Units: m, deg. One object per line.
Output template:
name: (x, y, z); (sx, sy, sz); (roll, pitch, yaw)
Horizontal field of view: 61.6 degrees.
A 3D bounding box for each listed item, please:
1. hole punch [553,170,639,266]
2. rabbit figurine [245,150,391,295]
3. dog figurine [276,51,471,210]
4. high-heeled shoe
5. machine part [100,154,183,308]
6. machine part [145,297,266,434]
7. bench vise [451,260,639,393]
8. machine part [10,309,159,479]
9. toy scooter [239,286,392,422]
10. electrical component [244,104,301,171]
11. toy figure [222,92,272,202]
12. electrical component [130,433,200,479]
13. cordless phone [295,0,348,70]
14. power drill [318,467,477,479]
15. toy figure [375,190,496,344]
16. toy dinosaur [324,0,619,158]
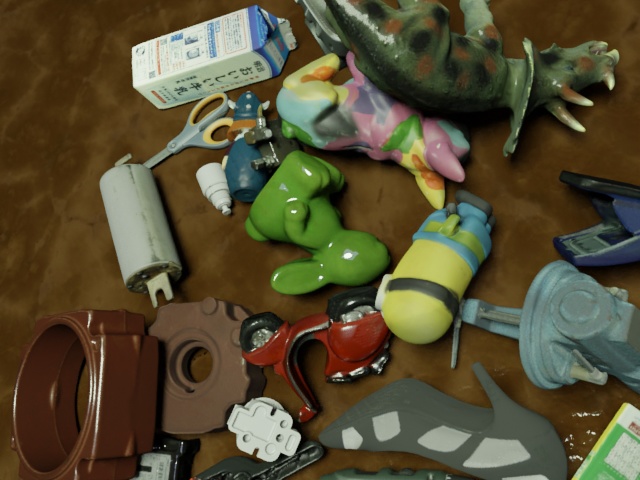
hole punch: (0.306, -0.017, 0.552); (0.116, 0.142, 0.092); (10, 100, 12)
rabbit figurine: (-0.001, -0.002, 0.646); (0.170, 0.121, 0.159); (42, 93, 7)
dog figurine: (0.074, -0.124, 0.649); (0.191, 0.108, 0.219); (-31, 72, -22)
high-heeled shoe: (0.121, 0.220, 0.564); (0.249, 0.086, 0.145); (-33, 85, 32)
machine part: (-0.247, -0.017, 0.734); (0.079, 0.079, 0.243); (-29, 65, 7)
machine part: (-0.154, 0.157, 0.675); (0.180, 0.056, 0.179); (-4, 75, 17)
bench vise: (0.243, 0.091, 0.531); (0.241, 0.223, 0.128); (5, 80, 50)
machine part: (-0.292, 0.189, 0.657); (0.201, 0.087, 0.201); (-12, 73, 35)
toy scooter: (0.006, 0.135, 0.622); (0.184, 0.075, 0.135); (-15, 92, 0)
electrical component: (-0.055, -0.136, 0.708); (0.045, 0.102, 0.078); (-23, 85, 43)
toy figure: (-0.101, -0.130, 0.739); (0.058, 0.064, 0.154); (-27, 57, 49)
electrical component: (-0.213, 0.276, 0.664); (0.119, 0.047, 0.075); (4, 76, 16)
cordless phone: (0.007, -0.322, 0.693); (0.089, 0.184, 0.147); (-32, 69, 11)
power drill: (0.094, 0.338, 0.538); (0.232, 0.086, 0.207); (4, 80, 19)
toy figure: (0.130, 0.027, 0.580); (0.082, 0.089, 0.180); (45, 73, -14)
toy dinosaur: (0.123, -0.200, 0.583); (0.405, 0.131, 0.192); (6, 54, -20)
